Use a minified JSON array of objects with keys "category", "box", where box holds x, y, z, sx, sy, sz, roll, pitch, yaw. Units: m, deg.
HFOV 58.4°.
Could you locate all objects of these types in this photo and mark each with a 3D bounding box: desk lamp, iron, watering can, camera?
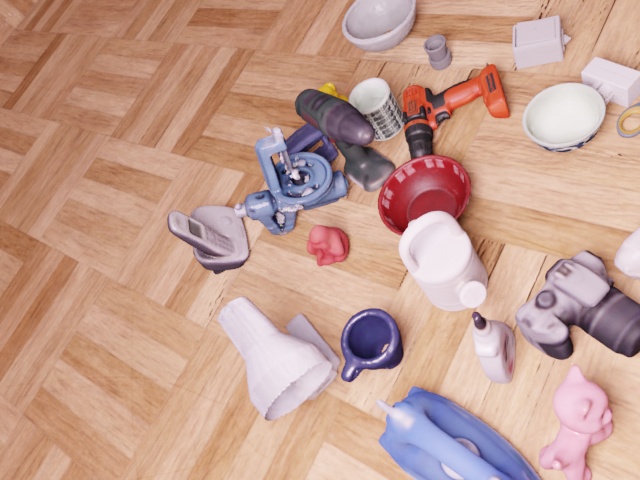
[{"category":"desk lamp","box":[-0.058,0.178,0.866,0.118,0.214,0.202,-44,51,0]},{"category":"iron","box":[0.183,0.279,0.717,0.257,0.142,0.119,26,78,38]},{"category":"watering can","box":[0.180,0.027,0.833,0.172,0.195,0.101,28,79,38]},{"category":"camera","box":[0.353,0.099,0.753,0.143,0.101,0.136,-46,51,-2]}]

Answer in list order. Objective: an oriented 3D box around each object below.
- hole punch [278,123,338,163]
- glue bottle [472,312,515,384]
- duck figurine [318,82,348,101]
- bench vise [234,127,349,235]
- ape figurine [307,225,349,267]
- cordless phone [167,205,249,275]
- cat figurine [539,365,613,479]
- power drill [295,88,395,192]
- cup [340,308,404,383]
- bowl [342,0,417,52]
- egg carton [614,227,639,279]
[{"category":"hole punch","box":[-0.037,-0.188,1.149,0.108,0.091,0.101,-38,51,5]},{"category":"glue bottle","box":[0.226,0.133,0.759,0.037,0.174,0.078,-4,61,28]},{"category":"duck figurine","box":[0.021,-0.273,1.169,0.077,0.086,0.104,-9,59,25]},{"category":"bench vise","box":[-0.072,-0.098,1.033,0.207,0.220,0.121,-40,51,3]},{"category":"ape figurine","box":[0.009,0.004,1.009,0.077,0.092,0.076,34,82,39]},{"category":"cordless phone","box":[-0.223,-0.028,1.098,0.094,0.186,0.147,-29,52,12]},{"category":"cat figurine","box":[0.309,0.224,0.693,0.067,0.118,0.128,20,74,36]},{"category":"power drill","box":[0.053,-0.178,1.016,0.075,0.209,0.228,-46,51,-2]},{"category":"cup","box":[0.083,0.172,0.866,0.091,0.095,0.118,26,77,37]},{"category":"bowl","box":[0.135,-0.460,1.223,0.167,0.075,0.167,-14,57,22]},{"category":"egg carton","box":[0.476,0.008,0.758,0.150,0.070,0.107,-43,51,1]}]
